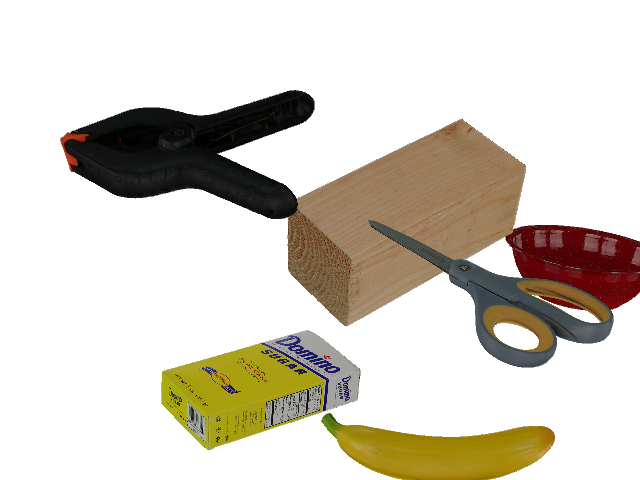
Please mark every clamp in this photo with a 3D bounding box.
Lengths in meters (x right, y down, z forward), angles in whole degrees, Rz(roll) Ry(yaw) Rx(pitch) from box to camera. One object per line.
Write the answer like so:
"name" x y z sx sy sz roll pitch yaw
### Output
"clamp" -0.084 -0.066 0.719 0.171 0.039 0.120 8 38 12

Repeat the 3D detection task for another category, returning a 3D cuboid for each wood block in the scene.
"wood block" 0.078 -0.020 0.981 0.205 0.090 0.091 -27 51 -27

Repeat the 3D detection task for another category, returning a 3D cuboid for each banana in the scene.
"banana" 0.100 0.169 0.872 0.197 0.037 0.069 6 37 -4

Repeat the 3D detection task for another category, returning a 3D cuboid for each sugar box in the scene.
"sugar box" -0.058 0.143 1.050 0.175 0.048 0.093 -16 32 -32

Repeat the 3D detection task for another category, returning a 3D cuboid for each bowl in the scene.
"bowl" 0.269 0.031 1.101 0.162 0.055 0.162 5 17 -2

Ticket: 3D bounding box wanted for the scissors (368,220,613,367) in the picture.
"scissors" 0.094 0.034 0.718 0.202 0.016 0.096 19 36 30
